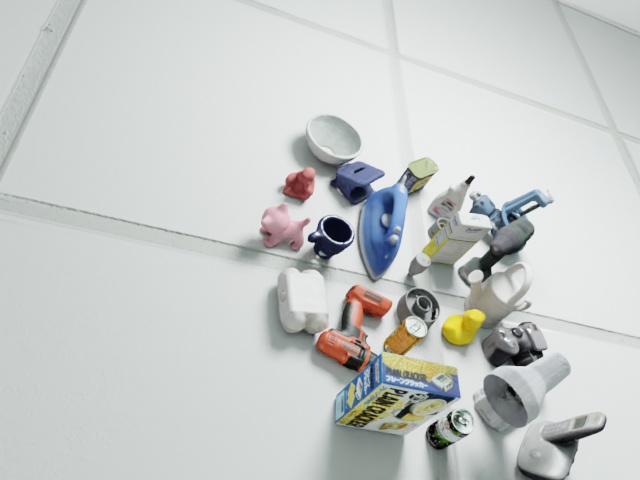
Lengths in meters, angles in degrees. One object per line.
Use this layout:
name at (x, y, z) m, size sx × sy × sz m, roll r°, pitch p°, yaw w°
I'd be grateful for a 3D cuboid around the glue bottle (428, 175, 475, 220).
glue bottle at (0.363, -0.118, 1.541) m, size 0.078 × 0.173 × 0.037 m, roll 32°, pitch 48°, yaw 0°

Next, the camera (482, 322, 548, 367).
camera at (0.482, 0.271, 1.352) m, size 0.143 × 0.100 × 0.136 m, roll 0°, pitch 56°, yaw -26°

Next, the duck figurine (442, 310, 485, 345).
duck figurine at (0.345, 0.197, 1.350) m, size 0.105 × 0.086 × 0.077 m, roll -13°, pitch 62°, yaw -33°

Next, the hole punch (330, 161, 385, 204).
hole punch at (0.098, -0.164, 1.499) m, size 0.101 × 0.091 × 0.109 m, roll 47°, pitch 49°, yaw 13°

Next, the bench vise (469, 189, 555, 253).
bench vise at (0.510, -0.074, 1.549) m, size 0.208 × 0.219 × 0.121 m, roll 21°, pitch 49°, yaw -11°

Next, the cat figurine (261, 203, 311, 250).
cat figurine at (-0.083, -0.037, 1.293) m, size 0.128 × 0.117 × 0.067 m, roll 3°, pitch 54°, yaw -24°

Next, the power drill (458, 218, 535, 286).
power drill at (0.443, 0.033, 1.442) m, size 0.230 × 0.208 × 0.075 m, roll -31°, pitch 73°, yaw -39°

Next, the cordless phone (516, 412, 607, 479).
cordless phone at (0.506, 0.426, 1.189) m, size 0.094 × 0.185 × 0.148 m, roll 38°, pitch 48°, yaw 5°

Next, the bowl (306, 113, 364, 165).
bowl at (0.030, -0.260, 1.549) m, size 0.168 × 0.074 × 0.167 m, roll 14°, pitch 51°, yaw -17°

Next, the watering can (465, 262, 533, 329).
watering can at (0.435, 0.125, 1.377) m, size 0.173 × 0.194 × 0.101 m, roll 2°, pitch 55°, yaw -25°

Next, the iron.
iron at (0.172, -0.036, 1.404) m, size 0.119 × 0.141 × 0.258 m, roll 20°, pitch 49°, yaw -12°

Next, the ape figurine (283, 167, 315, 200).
ape figurine at (-0.041, -0.145, 1.414) m, size 0.076 × 0.092 × 0.077 m, roll -25°, pitch 69°, yaw -38°

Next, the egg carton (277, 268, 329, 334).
egg carton at (-0.038, 0.129, 1.221) m, size 0.107 × 0.069 × 0.150 m, roll 6°, pitch 53°, yaw -23°

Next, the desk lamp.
desk lamp at (0.416, 0.318, 1.207) m, size 0.204 × 0.213 × 0.117 m, roll -18°, pitch 65°, yaw -35°

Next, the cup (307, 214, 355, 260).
cup at (0.012, 0.005, 1.324) m, size 0.118 × 0.095 × 0.091 m, roll -12°, pitch 62°, yaw -33°
